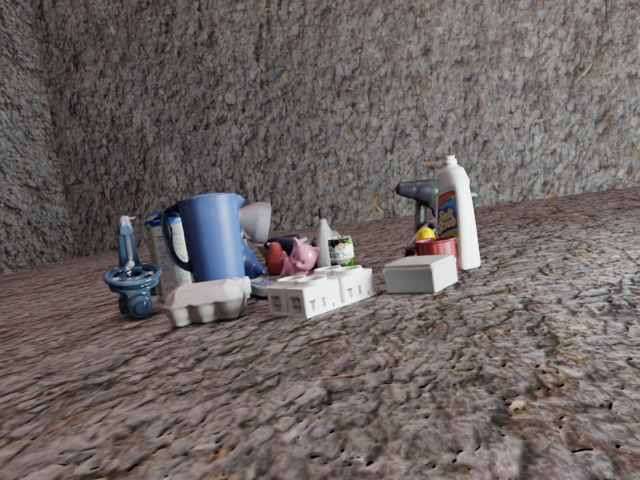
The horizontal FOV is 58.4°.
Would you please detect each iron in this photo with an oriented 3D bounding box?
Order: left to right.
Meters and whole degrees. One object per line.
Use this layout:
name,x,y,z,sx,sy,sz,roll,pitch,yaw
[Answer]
iron,-0.258,0.055,1.483,0.119,0.141,0.257,-13,7,-44

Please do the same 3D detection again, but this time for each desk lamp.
desk lamp,-0.228,0.001,1.632,0.203,0.213,0.117,-9,5,-12

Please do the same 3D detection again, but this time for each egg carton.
egg carton,-0.218,0.118,1.096,0.150,0.069,0.107,-8,5,-4

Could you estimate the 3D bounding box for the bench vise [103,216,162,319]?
bench vise,-0.432,0.058,1.264,0.122,0.220,0.206,-12,7,-41

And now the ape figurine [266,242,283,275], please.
ape figurine,-0.120,0.050,1.607,0.077,0.092,0.076,-5,6,32

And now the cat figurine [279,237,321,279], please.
cat figurine,-0.050,0.051,1.332,0.067,0.118,0.127,-12,6,-37

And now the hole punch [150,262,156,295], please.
hole punch,-0.415,0.095,1.563,0.108,0.091,0.101,-8,5,-4

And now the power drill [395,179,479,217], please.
power drill,0.323,-0.066,1.549,0.230,0.208,0.075,-9,5,-12

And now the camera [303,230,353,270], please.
camera,0.010,0.030,1.571,0.143,0.101,0.137,-7,5,16

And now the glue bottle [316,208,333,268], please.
glue bottle,0.013,0.005,1.432,0.037,0.173,0.078,-6,5,19

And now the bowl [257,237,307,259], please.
bowl,-0.119,0.037,1.862,0.167,0.075,0.167,-8,5,1

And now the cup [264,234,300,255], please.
cup,-0.113,0.037,1.735,0.117,0.095,0.092,-6,5,18

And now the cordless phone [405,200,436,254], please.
cordless phone,0.285,-0.057,1.650,0.094,0.185,0.148,-7,5,13

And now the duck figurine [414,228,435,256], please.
duck figurine,0.270,0.013,1.441,0.077,0.086,0.104,-9,5,-11
